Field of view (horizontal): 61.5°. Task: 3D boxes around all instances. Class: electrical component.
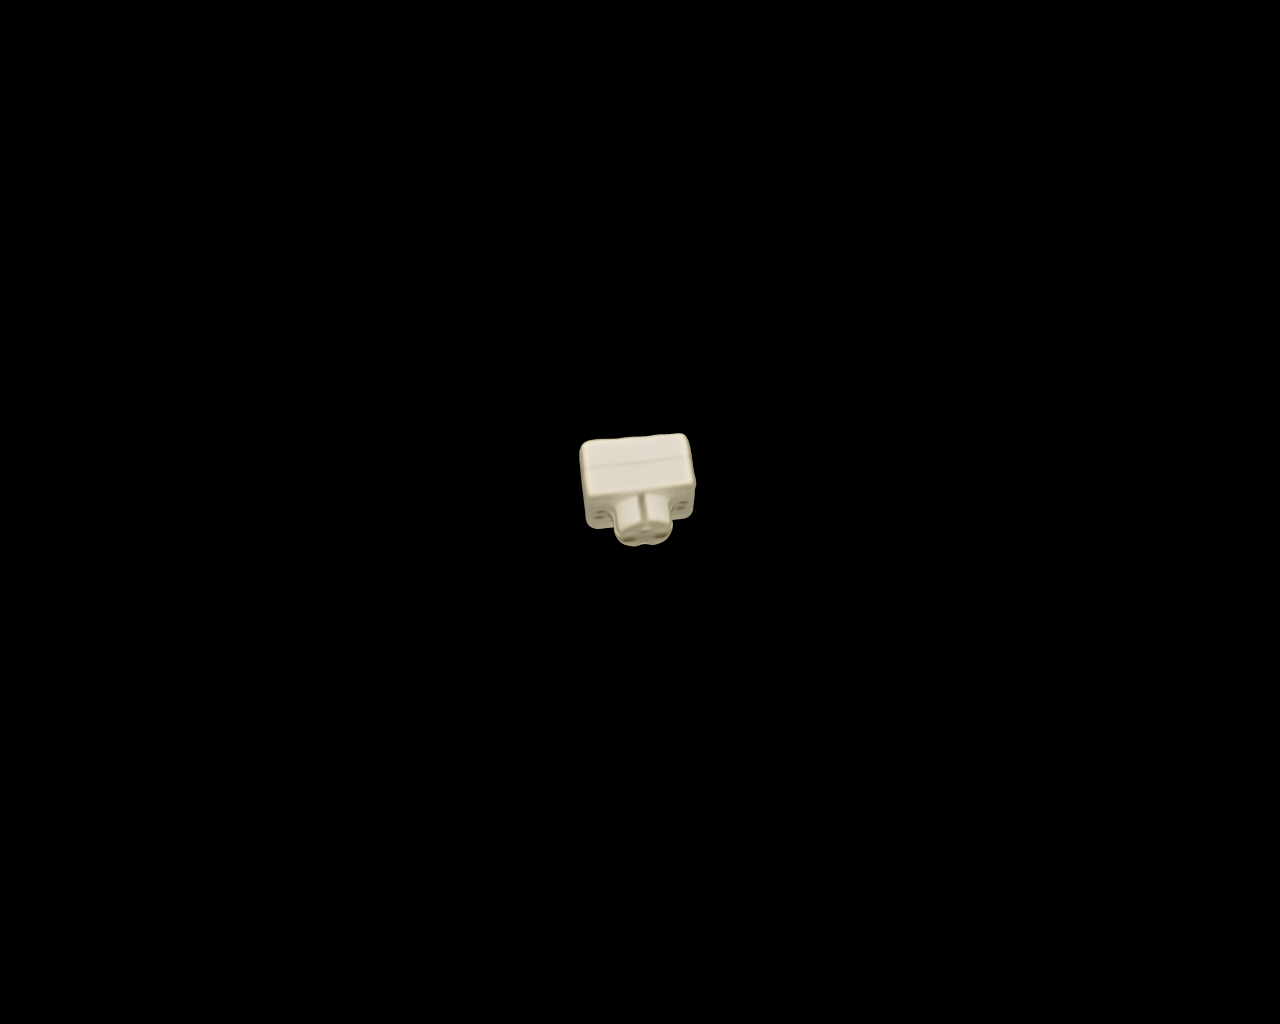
[{"bbox_3d":[0.001,-0.003,0.650,0.066,0.077,0.047,-6,-27,-3],"label":"electrical component"}]
